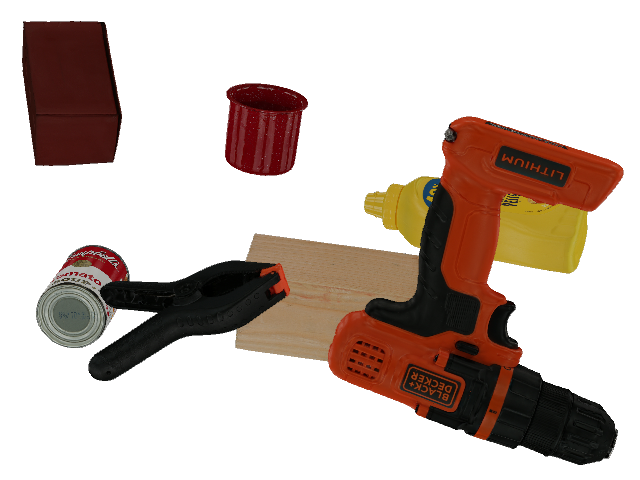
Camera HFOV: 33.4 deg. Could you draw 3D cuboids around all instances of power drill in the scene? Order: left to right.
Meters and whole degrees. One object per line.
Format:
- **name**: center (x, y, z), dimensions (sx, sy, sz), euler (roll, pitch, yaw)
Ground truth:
- **power drill**: center (0.115, 0.031, 0.647), dimensions (0.184, 0.188, 0.057), euler (20, 10, 4)

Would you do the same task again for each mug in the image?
- **mug**: center (-0.061, -0.130, 1.228), dimensions (0.093, 0.081, 0.117), euler (16, 27, 13)

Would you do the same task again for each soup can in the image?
- **soup can**: center (-0.229, 0.053, 1.033), dimensions (0.068, 0.068, 0.102), euler (0, 20, 3)

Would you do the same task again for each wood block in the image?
- **wood block**: center (0.025, 0.064, 1.072), dimensions (0.206, 0.090, 0.090), euler (8, 28, 2)

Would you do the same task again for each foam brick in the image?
- **foam brick**: center (-0.159, -0.093, 0.675), dimensions (0.051, 0.078, 0.053), euler (-4, -31, -20)

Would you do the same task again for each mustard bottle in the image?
- **mustard bottle**: center (0.131, -0.019, 0.926), dimensions (0.192, 0.058, 0.096), euler (9, 29, 19)

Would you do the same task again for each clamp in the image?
- **clamp**: center (-0.112, 0.061, 0.870), dimensions (0.171, 0.039, 0.120), euler (-13, 38, 13)
